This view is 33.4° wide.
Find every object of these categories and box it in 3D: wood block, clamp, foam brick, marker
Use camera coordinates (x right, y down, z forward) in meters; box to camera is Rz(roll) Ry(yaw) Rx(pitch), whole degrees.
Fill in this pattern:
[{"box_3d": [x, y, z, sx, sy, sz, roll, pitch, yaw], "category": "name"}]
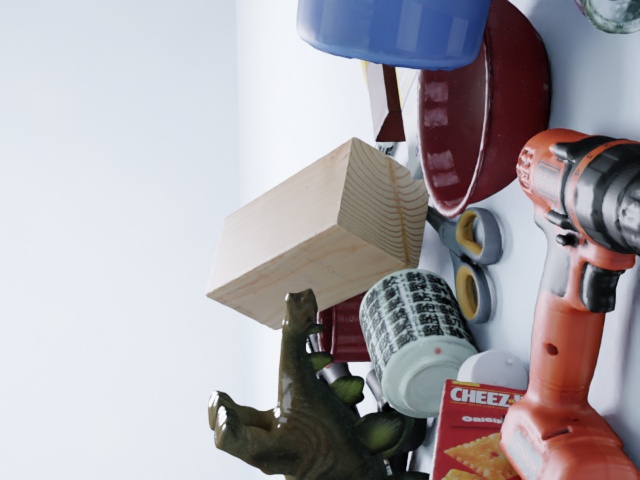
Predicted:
[{"box_3d": [-0.006, 0.001, 0.958, 0.207, 0.090, 0.090, -28, 41, 48], "category": "wood block"}, {"box_3d": [0.074, 0.174, 1.002, 0.171, 0.039, 0.120, 115, 143, -77], "category": "clamp"}, {"box_3d": [0.074, -0.131, 0.934, 0.053, 0.051, 0.078, 115, 153, -64], "category": "foam brick"}, {"box_3d": [0.016, 0.152, 1.179, 0.210, 0.036, 0.164, -117, 11, -47], "category": "clamp"}, {"box_3d": [0.064, -0.092, 1.092, 0.121, 0.020, 0.020, 106, 161, -61], "category": "marker"}]

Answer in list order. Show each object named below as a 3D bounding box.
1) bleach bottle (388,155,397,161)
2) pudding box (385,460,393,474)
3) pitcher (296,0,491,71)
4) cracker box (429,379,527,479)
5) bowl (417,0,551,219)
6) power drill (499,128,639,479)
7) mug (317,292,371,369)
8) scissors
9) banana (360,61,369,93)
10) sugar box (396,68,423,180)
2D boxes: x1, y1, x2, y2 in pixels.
[{"box_3d": [0.035, -0.016, 1.144, 0.251, 0.068, 0.102, 130, 135, -79], "category": "bleach bottle"}, {"box_3d": [0.026, 0.263, 0.998, 0.039, 0.113, 0.090, 23, 140, 51], "category": "pudding box"}, {"box_3d": [0.044, -0.225, 0.590, 0.149, 0.144, 0.243, 37, 123, 58], "category": "pitcher"}, {"box_3d": [0.091, 0.203, 0.617, 0.213, 0.072, 0.164, -61, -24, -67], "category": "cracker box"}, {"box_3d": [0.110, -0.095, 0.703, 0.162, 0.055, 0.162, 179, 90, -81], "category": "bowl"}, {"box_3d": [0.140, 0.042, 0.534, 0.184, 0.057, 0.188, -114, 27, -76], "category": "power drill"}, {"box_3d": [0.043, 0.085, 1.041, 0.117, 0.081, 0.093, 102, 165, -51], "category": "mug"}, {"box_3d": [0.107, 0.015, 0.853, 0.202, 0.016, 0.096, 178, 91, -81], "category": "scissors"}, {"box_3d": [0.061, -0.185, 1.051, 0.070, 0.037, 0.198, 104, 163, -59], "category": "banana"}, {"box_3d": [0.091, -0.146, 0.853, 0.093, 0.048, 0.176, 111, 153, -67], "category": "sugar box"}]
